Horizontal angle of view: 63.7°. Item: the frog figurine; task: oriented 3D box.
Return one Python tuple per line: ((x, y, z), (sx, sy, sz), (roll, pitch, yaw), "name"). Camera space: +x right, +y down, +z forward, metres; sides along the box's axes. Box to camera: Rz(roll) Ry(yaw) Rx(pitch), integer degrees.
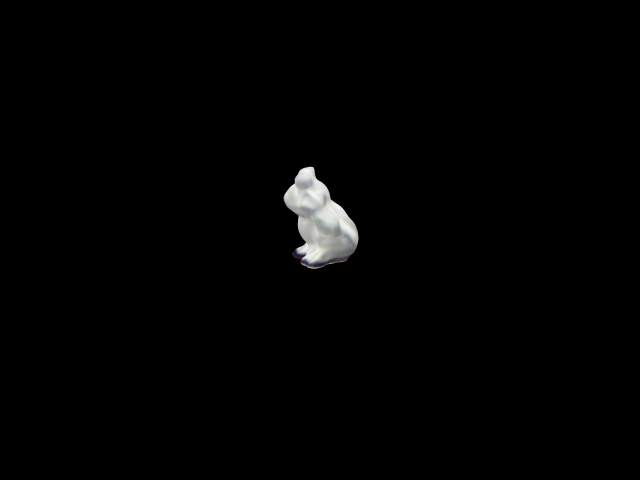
((0.003, -0.043, 0.850), (0.123, 0.158, 0.139), (1, 13, 2), "frog figurine")
